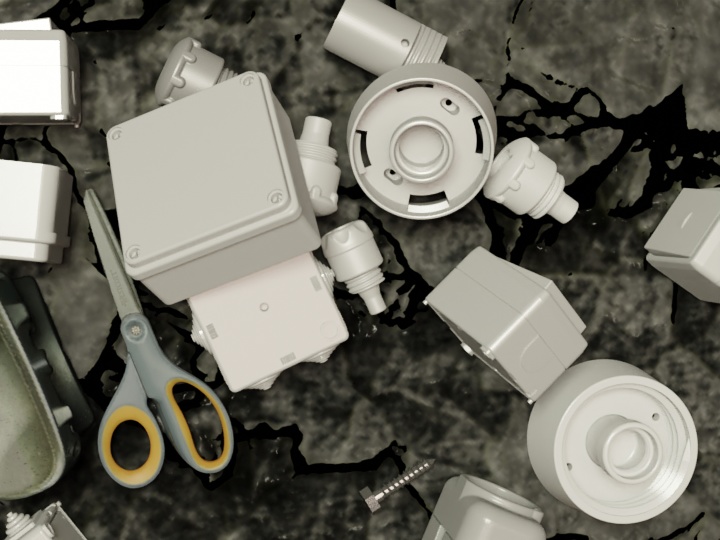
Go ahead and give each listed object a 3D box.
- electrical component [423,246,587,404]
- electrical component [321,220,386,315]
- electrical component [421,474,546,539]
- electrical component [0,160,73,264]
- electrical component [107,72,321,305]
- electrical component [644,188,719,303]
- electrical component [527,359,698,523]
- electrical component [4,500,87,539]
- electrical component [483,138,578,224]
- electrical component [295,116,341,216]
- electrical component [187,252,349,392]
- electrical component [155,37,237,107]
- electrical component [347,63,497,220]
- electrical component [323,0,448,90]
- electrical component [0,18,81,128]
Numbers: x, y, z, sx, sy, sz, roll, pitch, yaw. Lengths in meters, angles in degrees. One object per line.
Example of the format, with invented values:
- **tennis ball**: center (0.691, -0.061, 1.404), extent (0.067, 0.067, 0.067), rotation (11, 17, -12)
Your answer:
- **electrical component**: center (0.093, 0.029, 0.697), extent (0.061, 0.096, 0.061), rotation (-45, 126, -4)
- **electrical component**: center (0.000, 0.000, 0.711), extent (0.035, 0.035, 0.061), rotation (-25, 98, -5)
- **electrical component**: center (0.080, 0.171, 0.697), extent (0.054, 0.095, 0.059), rotation (23, 89, -7)
- **electrical component**: center (-0.238, -0.037, 0.659), extent (0.113, 0.078, 0.057), rotation (5, 89, -7)
- **electrical component**: center (-0.090, -0.050, 0.653), extent (0.109, 0.056, 0.108), rotation (-21, 59, 8)
- **electrical component**: center (0.238, -0.018, 0.707), extent (0.061, 0.096, 0.061), rotation (34, 88, -7)
- **electrical component**: center (0.173, 0.117, 0.723), extent (0.108, 0.060, 0.108), rotation (0, 92, -7)
- **electrical component**: center (-0.200, 0.197, 0.681), extent (0.061, 0.062, 0.096), rotation (-37, 96, -4)
- **electrical component**: center (0.117, -0.055, 0.719), extent (0.062, 0.048, 0.048), rotation (33, 88, -14)
- **electrical component**: center (-0.033, -0.068, 0.700), extent (0.048, 0.048, 0.062), rotation (13, 84, -7)
- **electrical component**: center (-0.063, 0.022, 0.697), extent (0.100, 0.048, 0.099), rotation (-25, 95, -5)
- **electrical component**: center (-0.097, -0.116, 0.690), extent (0.062, 0.048, 0.048), rotation (25, 89, -15)
- **electrical component**: center (0.040, -0.082, 0.689), extent (0.099, 0.064, 0.099), rotation (1, 109, 2)
- **electrical component**: center (0.021, -0.146, 0.703), extent (0.081, 0.043, 0.043), rotation (26, 89, -7)
- **electrical component**: center (-0.225, -0.121, 0.665), extent (0.096, 0.062, 0.061), rotation (-1, 93, -7)
